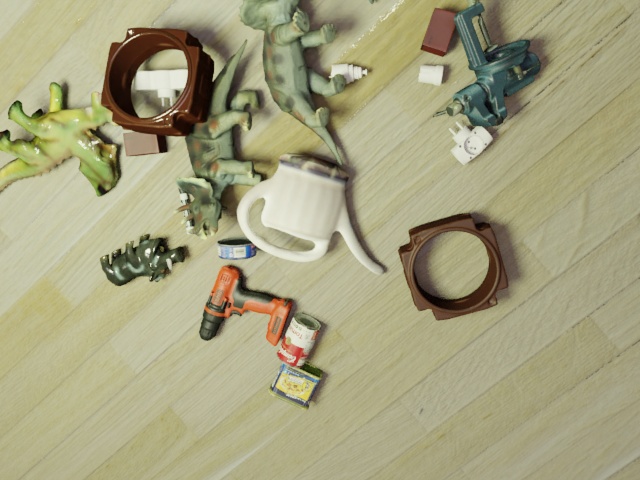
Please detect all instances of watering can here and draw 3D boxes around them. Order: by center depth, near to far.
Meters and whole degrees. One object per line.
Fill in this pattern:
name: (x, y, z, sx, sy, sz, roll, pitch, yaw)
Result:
watering can: (0.003, -0.055, 1.097, 0.347, 0.104, 0.224, 16, 94, -16)

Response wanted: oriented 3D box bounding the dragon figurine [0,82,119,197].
dragon figurine: (-0.569, -0.184, 1.143, 0.242, 0.124, 0.404, 37, 116, -8)
